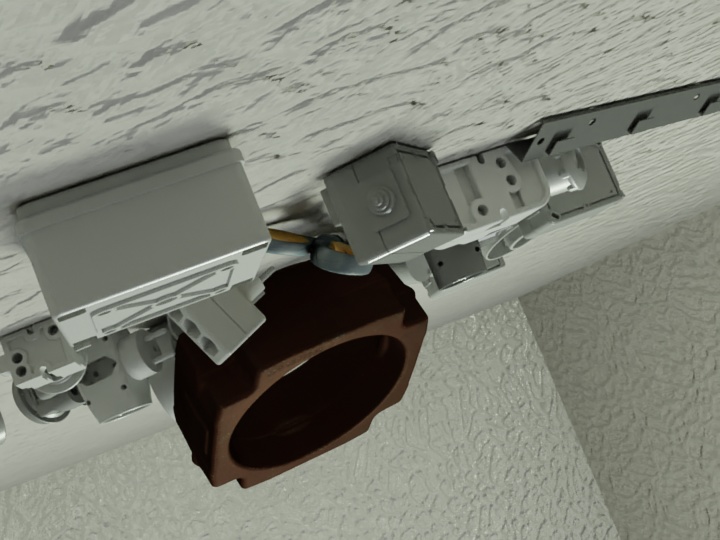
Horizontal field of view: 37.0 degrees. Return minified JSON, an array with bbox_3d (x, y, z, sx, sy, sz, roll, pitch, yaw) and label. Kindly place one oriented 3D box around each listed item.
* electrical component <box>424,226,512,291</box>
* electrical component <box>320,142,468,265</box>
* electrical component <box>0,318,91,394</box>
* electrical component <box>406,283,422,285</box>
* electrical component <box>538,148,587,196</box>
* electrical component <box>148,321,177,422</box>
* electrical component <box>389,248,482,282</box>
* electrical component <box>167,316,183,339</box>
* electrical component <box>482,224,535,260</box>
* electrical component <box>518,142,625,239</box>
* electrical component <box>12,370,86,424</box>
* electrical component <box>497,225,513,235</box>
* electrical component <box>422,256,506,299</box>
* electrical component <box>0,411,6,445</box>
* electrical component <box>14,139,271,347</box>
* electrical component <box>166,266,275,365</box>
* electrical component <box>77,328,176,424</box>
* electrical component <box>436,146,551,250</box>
[{"bbox_3d":[0.087,-0.033,0.895,0.079,0.077,0.043,-22,173,-8],"label":"electrical component"},{"bbox_3d":[0.018,-0.039,0.685,0.061,0.061,0.096,-25,173,20],"label":"electrical component"},{"bbox_3d":[-0.227,0.064,0.784,0.066,0.048,0.055,-22,166,-5],"label":"electrical component"},{"bbox_3d":[0.060,-0.002,1.217,0.046,0.040,0.040,-11,168,-32],"label":"electrical component"},{"bbox_3d":[0.149,-0.080,0.869,0.062,0.048,0.048,-18,176,26],"label":"electrical component"},{"bbox_3d":[-0.161,0.091,0.992,0.064,0.099,0.099,-31,170,22],"label":"electrical component"},{"bbox_3d":[0.076,-0.020,0.969,0.074,0.052,0.138,-2,-174,35],"label":"electrical component"},{"bbox_3d":[-0.125,0.035,0.908,0.044,0.044,0.065,-27,177,34],"label":"electrical component"},{"bbox_3d":[0.147,-0.056,1.065,0.099,0.064,0.099,-31,165,-9],"label":"electrical component"},{"bbox_3d":[0.169,-0.069,0.939,0.096,0.061,0.061,-19,173,-22],"label":"electrical component"},{"bbox_3d":[-0.250,0.094,0.893,0.057,0.058,0.078,-29,172,27],"label":"electrical component"},{"bbox_3d":[0.109,-0.053,0.941,0.040,0.046,0.040,-22,173,-3],"label":"electrical component"},{"bbox_3d":[0.101,-0.011,1.172,0.096,0.061,0.061,-21,173,-14],"label":"electrical component"},{"bbox_3d":[-0.350,0.141,0.961,0.047,0.055,0.055,-21,174,-39],"label":"electrical component"},{"bbox_3d":[-0.107,-0.010,0.538,0.109,0.056,0.108,-21,173,-14],"label":"electrical component"},{"bbox_3d":[-0.094,0.016,0.773,0.076,0.065,0.047,-45,-178,-22],"label":"electrical component"},{"bbox_3d":[-0.182,0.071,0.844,0.079,0.077,0.043,-24,173,14],"label":"electrical component"},{"bbox_3d":[0.089,-0.055,0.825,0.095,0.053,0.059,-19,173,-24],"label":"electrical component"}]
